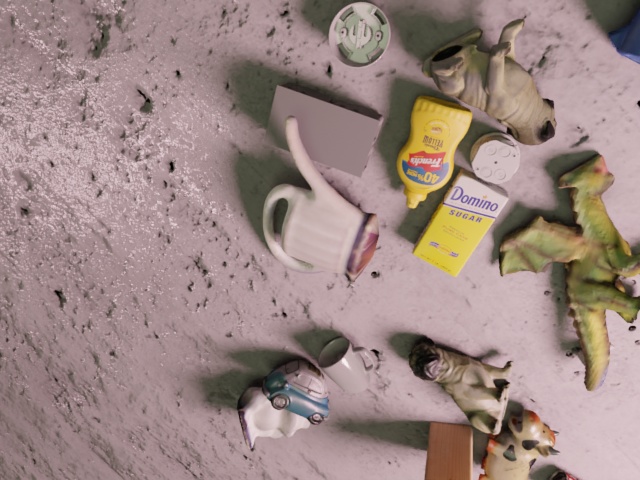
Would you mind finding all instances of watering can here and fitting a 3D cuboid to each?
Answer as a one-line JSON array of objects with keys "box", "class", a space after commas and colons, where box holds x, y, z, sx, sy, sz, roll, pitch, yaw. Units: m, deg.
[{"box": [0.003, -0.047, 0.931, 0.225, 0.106, 0.339, 21, 135, 8], "class": "watering can"}]

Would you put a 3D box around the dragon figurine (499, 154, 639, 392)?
[{"box": [0.431, 0.058, 0.887, 0.244, 0.123, 0.403, 23, 116, 26], "class": "dragon figurine"}]

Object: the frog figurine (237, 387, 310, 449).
[{"box": [-0.106, 0.391, 1.180, 0.160, 0.123, 0.136, -14, 102, -16], "class": "frog figurine"}]
